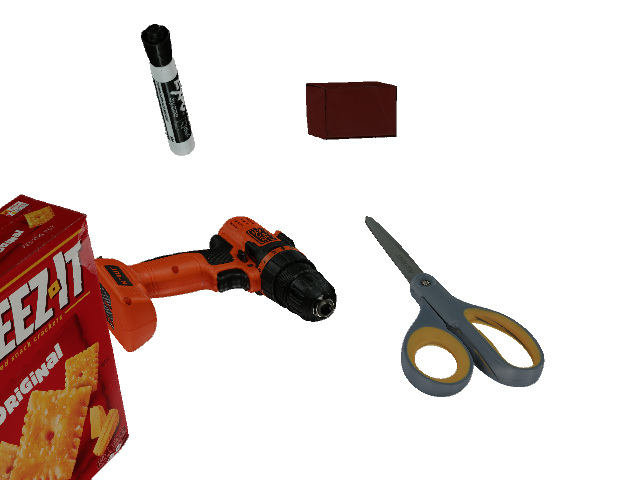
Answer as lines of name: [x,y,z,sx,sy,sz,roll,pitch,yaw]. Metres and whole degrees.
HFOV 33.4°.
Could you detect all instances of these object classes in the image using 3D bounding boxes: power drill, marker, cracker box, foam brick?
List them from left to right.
cracker box: [-0.217,0.102,0.744,0.072,0.214,0.164,14,37,24]
marker: [-0.105,-0.103,0.739,0.020,0.020,0.121,0,-34,4]
power drill: [-0.099,0.042,0.958,0.187,0.057,0.185,-13,26,-26]
foam brick: [0.030,-0.128,1.048,0.078,0.051,0.053,-4,14,-20]

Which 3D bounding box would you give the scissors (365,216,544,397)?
scissors: [0.060,0.043,0.712,0.096,0.016,0.202,-22,40,-30]
